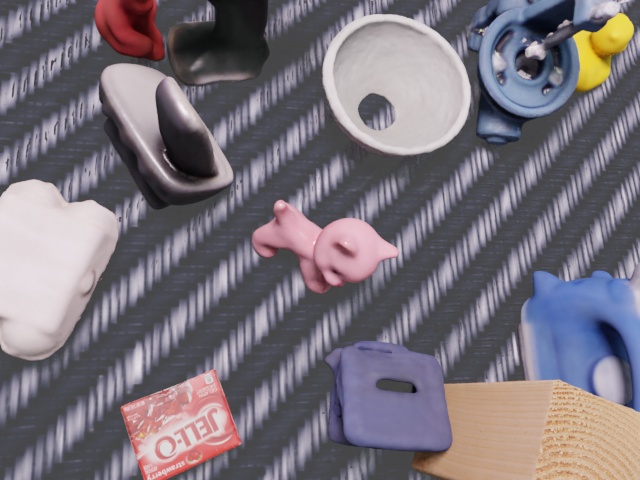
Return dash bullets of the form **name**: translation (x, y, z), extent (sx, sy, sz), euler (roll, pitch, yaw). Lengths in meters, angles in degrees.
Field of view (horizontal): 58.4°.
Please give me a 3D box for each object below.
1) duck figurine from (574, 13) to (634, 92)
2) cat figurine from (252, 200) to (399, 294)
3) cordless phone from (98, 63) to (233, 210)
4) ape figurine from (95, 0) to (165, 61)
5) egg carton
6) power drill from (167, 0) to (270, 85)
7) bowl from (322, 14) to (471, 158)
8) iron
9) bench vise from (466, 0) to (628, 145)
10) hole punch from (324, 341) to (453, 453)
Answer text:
- **duck figurine**: translation (0.353, -0.244, 0.726), extent (0.077, 0.086, 0.105), euler (40, 69, -1)
- **cat figurine**: translation (0.005, 0.002, 0.552), extent (0.128, 0.117, 0.067), euler (33, 70, -4)
- **cordless phone**: translation (-0.138, -0.115, 0.510), extent (0.094, 0.185, 0.147), euler (-35, 86, -20)
- **ape figurine**: translation (-0.190, -0.234, 0.579), extent (0.076, 0.092, 0.078), euler (21, 71, -8)
- **egg carton**: translation (-0.250, 0.025, 0.505), extent (0.107, 0.069, 0.150), euler (22, 71, -8)
- **power drill**: translation (-0.097, -0.233, 0.541), extent (0.230, 0.208, 0.075), euler (-13, 78, -17)
- **bowl**: translation (0.076, -0.159, 0.637), extent (0.168, 0.074, 0.167), euler (4, 74, -13)
- **iron**: translation (0.295, 0.149, 0.574), extent (0.119, 0.141, 0.258), euler (0, 75, -14)
- **bench vise**: translation (0.227, -0.234, 0.619), extent (0.122, 0.219, 0.207), euler (-8, 77, -16)
- **hole punch**: translation (0.063, 0.147, 0.542), extent (0.109, 0.091, 0.101), euler (8, 73, -12)
